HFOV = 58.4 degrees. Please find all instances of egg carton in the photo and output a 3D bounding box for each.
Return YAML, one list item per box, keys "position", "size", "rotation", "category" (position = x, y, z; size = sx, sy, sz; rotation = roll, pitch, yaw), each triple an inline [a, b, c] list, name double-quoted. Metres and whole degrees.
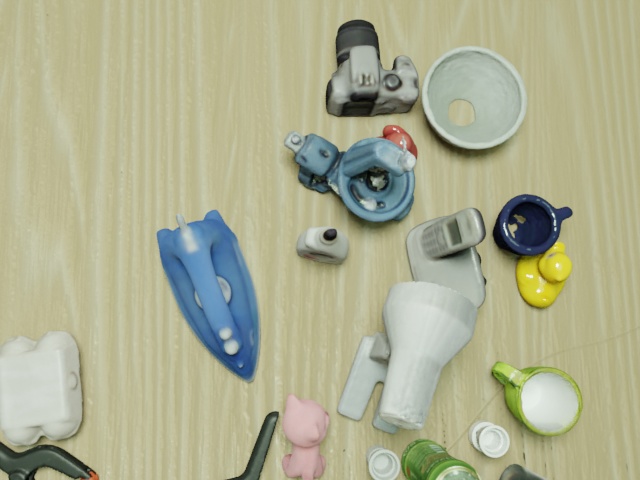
- position: [-0.387, 0.205, 0.797]
  size: [0.107, 0.069, 0.150]
  rotation: [-9, 82, -6]
  category: "egg carton"

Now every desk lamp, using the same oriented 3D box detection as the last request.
- position: [0.115, 0.166, 0.770]
  size: [0.118, 0.213, 0.203]
  rotation: [21, 80, -1]
  category: "desk lamp"

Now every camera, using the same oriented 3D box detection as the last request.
- position: [0.079, -0.273, 0.894]
  size: [0.143, 0.100, 0.137]
  rotation: [-3, 81, -5]
  category: "camera"

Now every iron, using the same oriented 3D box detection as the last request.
- position: [-0.146, 0.081, 0.799]
  size: [0.119, 0.141, 0.258]
  rotation: [-23, 83, -7]
  category: "iron"

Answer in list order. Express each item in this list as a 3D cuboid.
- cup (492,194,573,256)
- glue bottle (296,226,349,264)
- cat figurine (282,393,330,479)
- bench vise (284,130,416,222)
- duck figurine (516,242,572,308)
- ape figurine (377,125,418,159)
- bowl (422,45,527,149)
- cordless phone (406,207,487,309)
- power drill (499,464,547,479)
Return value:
- position: [0.315, -0.021, 0.876]
  size: [0.118, 0.095, 0.092]
  rotation: [-19, 83, -7]
  category: "cup"
- position: [0.007, 0.003, 0.808]
  size: [0.078, 0.173, 0.037]
  rotation: [8, 80, -3]
  category: "glue bottle"
- position: [-0.019, 0.274, 0.791]
  size: [0.067, 0.117, 0.128]
  rotation: [-1, 81, -4]
  category: "cat figurine"
- position: [0.046, -0.095, 0.803]
  size: [0.207, 0.219, 0.121]
  rotation: [8, 80, -3]
  category: "bench vise"
- position: [0.349, 0.050, 0.872]
  size: [0.077, 0.086, 0.104]
  rotation: [12, 80, -2]
  category: "duck figurine"
- position: [0.117, -0.141, 0.880]
  size: [0.076, 0.092, 0.078]
  rotation: [27, 80, 0]
  category: "ape figurine"
- position: [0.235, -0.215, 0.910]
  size: [0.167, 0.074, 0.167]
  rotation: [1, 81, -4]
  category: "bowl"
- position: [0.194, 0.032, 0.812]
  size: [0.094, 0.185, 0.147]
  rotation: [-16, 82, -6]
  category: "cordless phone"
- position: [0.313, 0.367, 0.757]
  size: [0.229, 0.208, 0.076]
  rotation: [26, 80, 0]
  category: "power drill"
